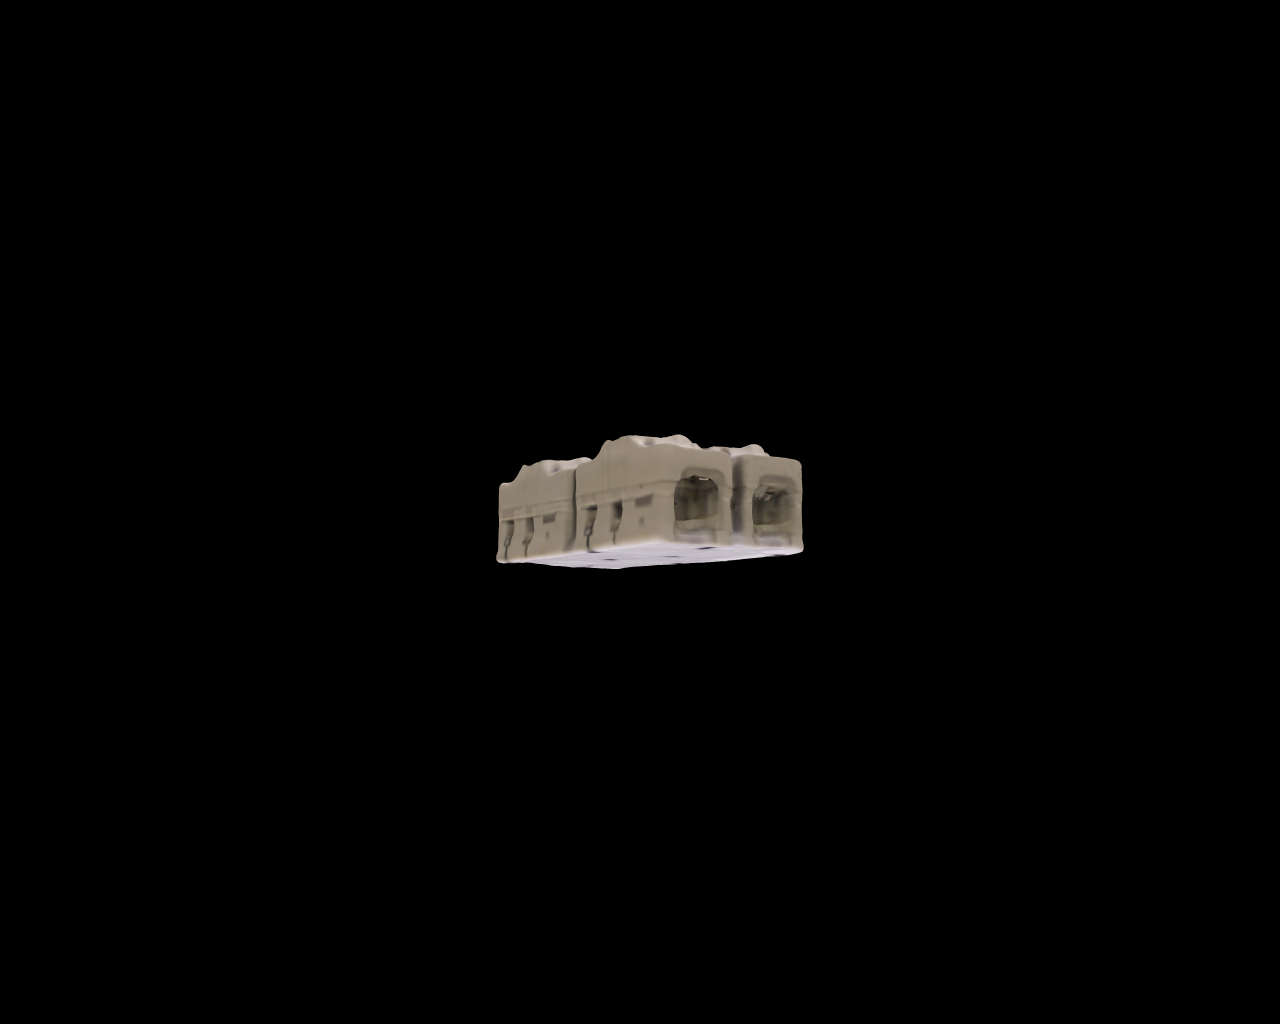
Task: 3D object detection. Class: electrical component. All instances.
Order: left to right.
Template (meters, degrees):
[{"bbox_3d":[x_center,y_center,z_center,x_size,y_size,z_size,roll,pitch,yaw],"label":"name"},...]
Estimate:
[{"bbox_3d":[0.001,-0.003,0.650,0.105,0.060,0.186,5,-8,-35],"label":"electrical component"}]
